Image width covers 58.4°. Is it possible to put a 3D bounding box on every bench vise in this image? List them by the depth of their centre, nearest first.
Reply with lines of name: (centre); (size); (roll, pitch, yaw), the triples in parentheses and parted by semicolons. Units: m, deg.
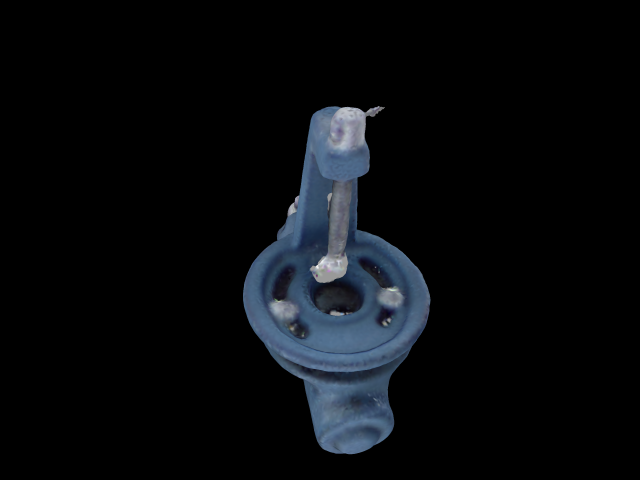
bench vise: (-0.007, 0.004, 0.395); (0.122, 0.220, 0.206); (-15, 31, -25)
